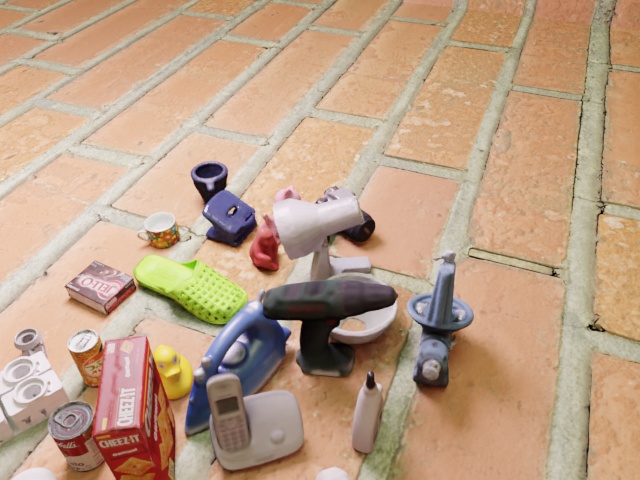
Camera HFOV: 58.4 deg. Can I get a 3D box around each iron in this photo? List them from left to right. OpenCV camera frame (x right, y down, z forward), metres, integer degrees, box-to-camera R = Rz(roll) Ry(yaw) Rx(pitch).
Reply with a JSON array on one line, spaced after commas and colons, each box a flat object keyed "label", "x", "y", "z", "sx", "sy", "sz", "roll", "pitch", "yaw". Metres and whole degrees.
[{"label": "iron", "x": -0.158, "y": 0.205, "z": 1.001, "sx": 0.118, "sy": 0.141, "sz": 0.259, "roll": 20, "pitch": 45, "yaw": 23}]

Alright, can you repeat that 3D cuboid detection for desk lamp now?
[{"label": "desk lamp", "x": 0.011, "y": 0.004, "z": 1.174, "sx": 0.203, "sy": 0.214, "sz": 0.118, "roll": -4, "pitch": 41, "yaw": -4}]

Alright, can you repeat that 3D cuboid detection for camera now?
[{"label": "camera", "x": 0.051, "y": -0.054, "z": 1.326, "sx": 0.143, "sy": 0.101, "sz": 0.136, "roll": -29, "pitch": 48, "yaw": -28}]

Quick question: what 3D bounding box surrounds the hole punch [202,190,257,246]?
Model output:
[{"label": "hole punch", "x": -0.208, "y": -0.054, "z": 1.340, "sx": 0.101, "sy": 0.091, "sz": 0.109, "roll": 16, "pitch": 44, "yaw": 19}]

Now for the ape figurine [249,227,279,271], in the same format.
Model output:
[{"label": "ape figurine", "x": -0.120, "y": 0.013, "z": 1.260, "sx": 0.076, "sy": 0.092, "sz": 0.078, "roll": 20, "pitch": 45, "yaw": 23}]

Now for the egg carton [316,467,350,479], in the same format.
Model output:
[{"label": "egg carton", "x": 0.018, "y": 0.407, "z": 0.820, "sx": 0.107, "sy": 0.069, "sz": 0.150, "roll": -19, "pitch": 44, "yaw": -20}]

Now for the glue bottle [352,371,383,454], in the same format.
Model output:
[{"label": "glue bottle", "x": 0.078, "y": 0.262, "z": 0.907, "sx": 0.037, "sy": 0.173, "sz": 0.078, "roll": 14, "pitch": 43, "yaw": 17}]

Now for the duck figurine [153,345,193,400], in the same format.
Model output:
[{"label": "duck figurine", "x": -0.274, "y": 0.223, "z": 1.026, "sx": 0.078, "sy": 0.086, "sz": 0.104, "roll": -22, "pitch": 45, "yaw": -22}]

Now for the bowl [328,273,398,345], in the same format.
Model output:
[{"label": "bowl", "x": 0.066, "y": 0.145, "z": 1.117, "sx": 0.167, "sy": 0.075, "sz": 0.167, "roll": 0, "pitch": 41, "yaw": 1}]

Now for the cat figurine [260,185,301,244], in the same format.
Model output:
[{"label": "cat figurine", "x": -0.090, "y": -0.069, "z": 1.334, "sx": 0.067, "sy": 0.118, "sz": 0.128, "roll": 28, "pitch": 49, "yaw": 30}]

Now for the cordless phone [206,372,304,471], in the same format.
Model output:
[{"label": "cordless phone", "x": -0.103, "y": 0.268, "z": 0.894, "sx": 0.148, "sy": 0.185, "sz": 0.094, "roll": -14, "pitch": 42, "yaw": -14}]

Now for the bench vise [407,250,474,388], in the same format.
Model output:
[{"label": "bench vise", "x": 0.221, "y": 0.141, "z": 1.008, "sx": 0.121, "sy": 0.220, "sz": 0.207, "roll": -3, "pitch": 41, "yaw": -2}]

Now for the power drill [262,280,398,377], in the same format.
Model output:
[{"label": "power drill", "x": 0.017, "y": 0.149, "z": 1.011, "sx": 0.229, "sy": 0.209, "sz": 0.075, "roll": 4, "pitch": 41, "yaw": 5}]

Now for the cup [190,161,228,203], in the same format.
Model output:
[{"label": "cup", "x": -0.268, "y": -0.128, "z": 1.423, "sx": 0.092, "sy": 0.095, "sz": 0.117, "roll": -9, "pitch": 42, "yaw": -9}]
